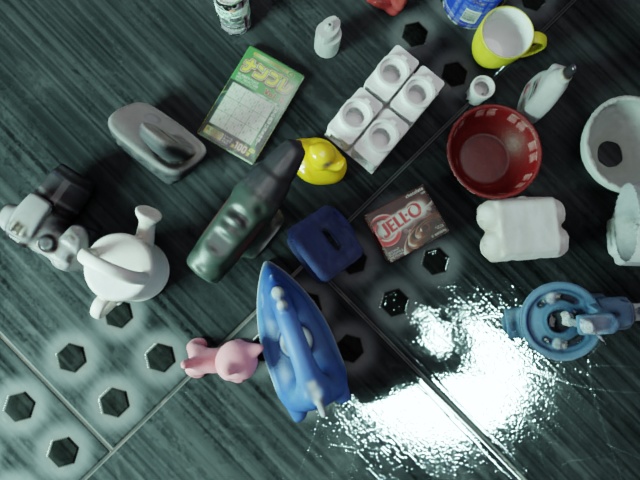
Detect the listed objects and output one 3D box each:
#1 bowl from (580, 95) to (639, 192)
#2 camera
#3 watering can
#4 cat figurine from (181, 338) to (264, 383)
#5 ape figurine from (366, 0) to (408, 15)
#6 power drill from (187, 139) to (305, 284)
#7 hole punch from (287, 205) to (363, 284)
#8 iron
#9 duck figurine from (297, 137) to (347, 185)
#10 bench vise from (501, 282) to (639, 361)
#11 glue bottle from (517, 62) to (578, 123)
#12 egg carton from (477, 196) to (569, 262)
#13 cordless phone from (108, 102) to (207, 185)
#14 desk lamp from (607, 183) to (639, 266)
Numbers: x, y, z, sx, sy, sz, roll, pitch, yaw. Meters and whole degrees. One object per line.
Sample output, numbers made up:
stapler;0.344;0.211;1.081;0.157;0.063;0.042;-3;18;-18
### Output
bowl;0.512;-0.154;0.974;0.167;0.074;0.167;0;84;-4
camera;-0.403;-0.041;0.887;0.143;0.100;0.137;33;83;0
watering can;-0.289;0.033;0.841;0.101;0.194;0.173;6;84;-3
cat figurine;-0.148;0.185;0.874;0.128;0.117;0.067;-1;84;-4
ape figurine;0.123;-0.427;0.966;0.076;0.092;0.078;-18;86;-5
power drill;-0.103;-0.037;0.853;0.075;0.208;0.230;37;83;1
hole punch;0.008;0.003;0.916;0.101;0.091;0.108;-37;88;-6
iron;-0.039;0.148;0.873;0.118;0.141;0.258;-22;86;-6
duck figurine;-0.004;-0.136;0.931;0.104;0.086;0.077;23;83;-1
bench vise;0.405;0.108;0.868;0.207;0.219;0.121;-24;86;-6
glue bottle;0.371;-0.248;0.924;0.037;0.173;0.078;17;83;-2
egg carton;0.336;-0.019;0.952;0.150;0.069;0.107;-5;85;-4
cordless phone;-0.256;-0.163;0.867;0.147;0.185;0.094;34;83;0
desk lamp;0.536;-0.019;0.893;0.203;0.213;0.118;2;84;-3
